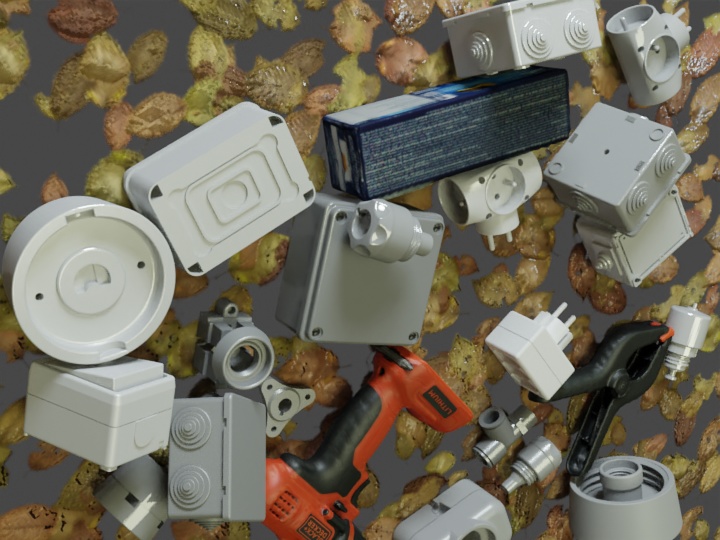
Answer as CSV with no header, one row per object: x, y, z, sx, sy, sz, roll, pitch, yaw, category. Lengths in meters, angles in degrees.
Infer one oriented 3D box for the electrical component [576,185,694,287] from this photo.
0.241,-0.034,0.974,0.096,0.061,0.061,-39,122,-15,electrical component

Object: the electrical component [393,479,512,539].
0.087,0.241,0.969,0.095,0.059,0.053,-31,120,-20,electrical component

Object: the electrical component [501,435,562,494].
0.159,0.186,1.012,0.061,0.035,0.035,-39,122,-12,electrical component

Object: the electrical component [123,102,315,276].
-0.099,-0.059,0.755,0.113,0.057,0.078,-34,121,-18,electrical component

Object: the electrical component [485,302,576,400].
0.165,0.063,0.967,0.076,0.047,0.065,-46,124,-11,electrical component

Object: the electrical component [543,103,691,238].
0.218,-0.088,0.920,0.099,0.100,0.048,-52,137,-7,electrical component

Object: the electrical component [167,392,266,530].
-0.104,0.138,0.783,0.099,0.048,0.099,49,39,-73,electrical component

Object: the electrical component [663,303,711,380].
0.321,0.071,1.072,0.040,0.040,0.078,9,101,-34,electrical component

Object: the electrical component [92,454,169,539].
-0.161,0.165,0.794,0.047,0.055,0.055,-47,124,-15,electrical component

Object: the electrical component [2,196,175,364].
-0.185,0.002,0.720,0.108,0.060,0.108,-11,111,-29,electrical component

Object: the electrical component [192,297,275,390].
-0.094,0.060,0.799,0.048,0.055,0.066,2,105,-32,electrical component

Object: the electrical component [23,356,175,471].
-0.182,0.087,0.734,0.062,0.096,0.061,-13,116,-60,electrical component

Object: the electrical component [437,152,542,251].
0.112,-0.055,0.896,0.077,0.044,0.079,-26,118,-23,electrical component

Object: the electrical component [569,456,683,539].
0.254,0.218,1.041,0.108,0.108,0.060,-17,108,-27,electrical component

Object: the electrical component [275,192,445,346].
0.000,0.000,0.838,0.109,0.056,0.108,5,103,-33,electrical component

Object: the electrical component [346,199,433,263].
0.025,-0.025,0.782,0.062,0.043,0.043,16,97,-36,electrical component

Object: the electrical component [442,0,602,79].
0.126,-0.182,0.831,0.100,0.100,0.048,-18,101,-26,electrical component

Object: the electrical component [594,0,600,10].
0.172,-0.246,0.864,0.057,0.058,0.078,-50,124,-5,electrical component

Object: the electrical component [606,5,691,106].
0.262,-0.198,0.943,0.079,0.044,0.077,-40,122,-15,electrical component
